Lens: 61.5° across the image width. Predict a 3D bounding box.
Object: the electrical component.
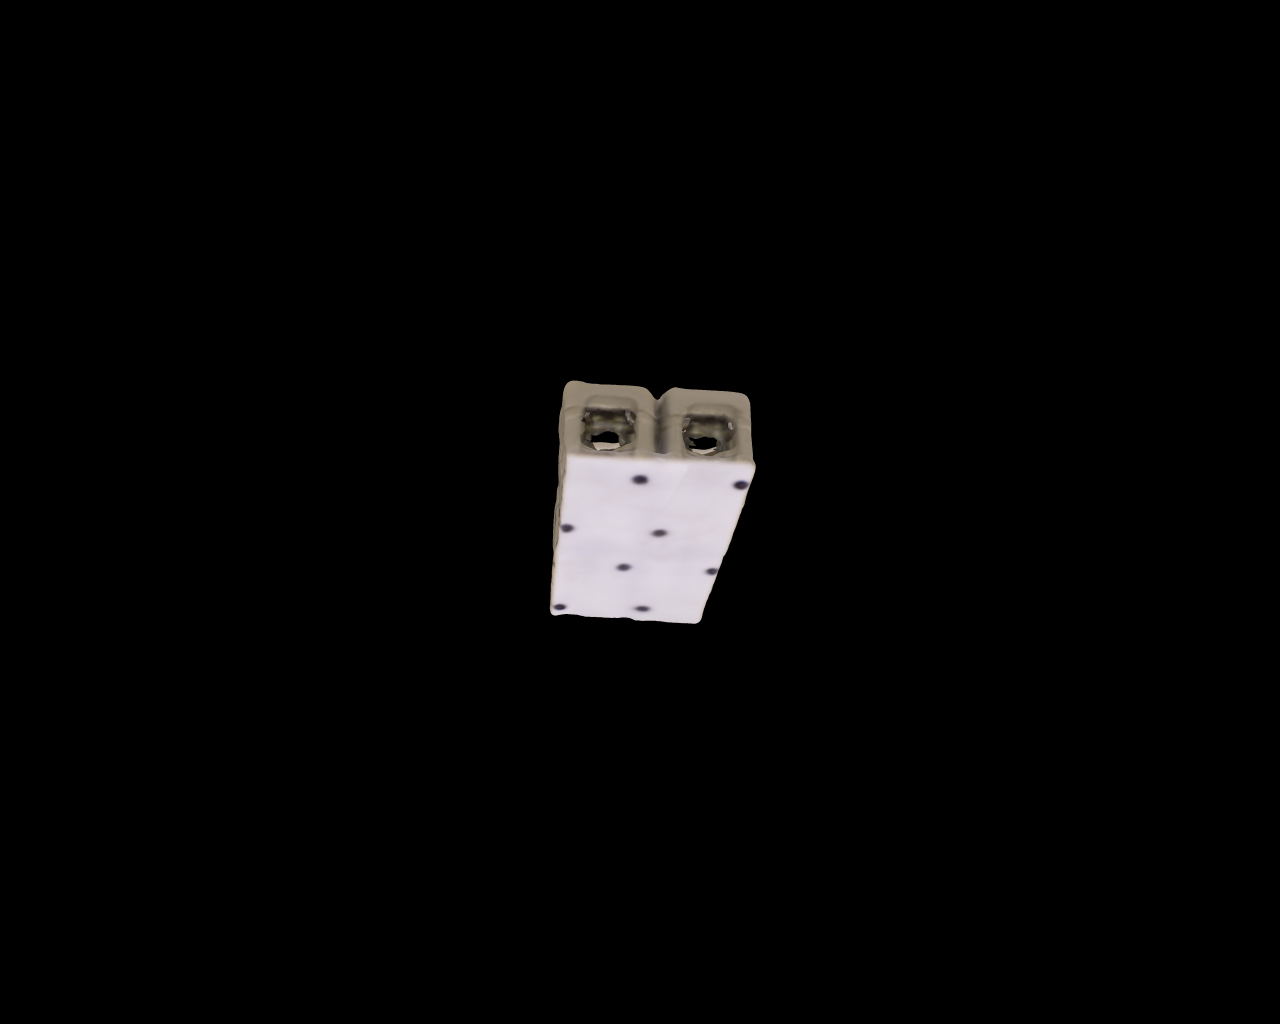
[{"bbox_3d":[0.001,-0.003,0.650,0.105,0.060,0.186,3,-33,-5],"label":"electrical component"}]
